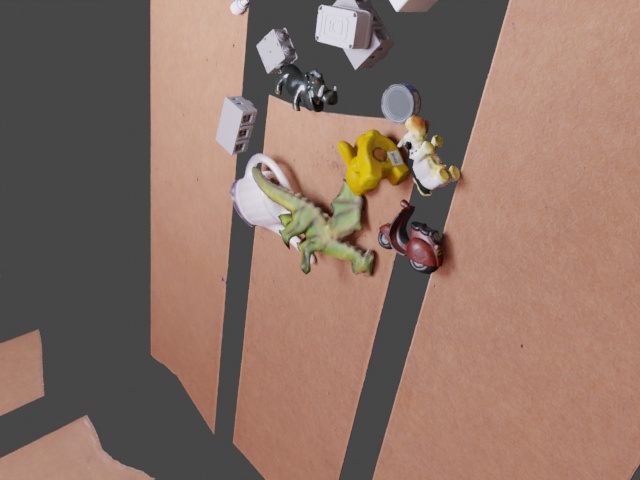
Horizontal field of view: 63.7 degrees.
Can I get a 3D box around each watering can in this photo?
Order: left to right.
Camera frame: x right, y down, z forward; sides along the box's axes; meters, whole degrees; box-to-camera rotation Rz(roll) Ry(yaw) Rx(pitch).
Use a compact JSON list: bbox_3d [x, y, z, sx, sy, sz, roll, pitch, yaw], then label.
[{"bbox_3d":[-0.142,-0.080,1.501,0.223,0.105,0.344,-8,107,46],"label":"watering can"}]

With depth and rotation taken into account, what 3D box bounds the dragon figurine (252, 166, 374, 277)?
[{"bbox_3d":[0.004,-0.068,1.343,0.241,0.123,0.411,-31,89,16],"label":"dragon figurine"}]
